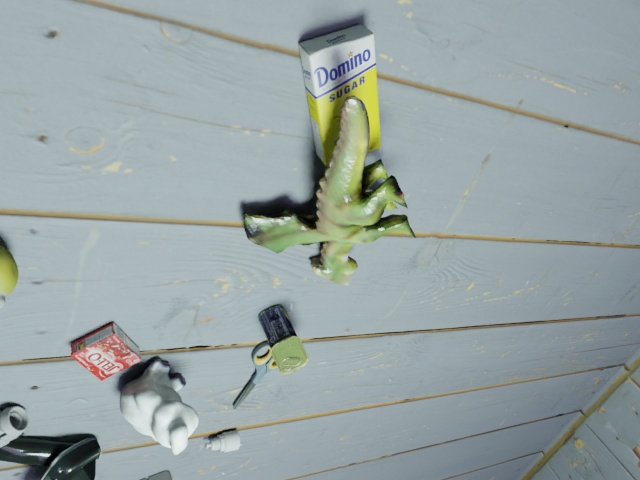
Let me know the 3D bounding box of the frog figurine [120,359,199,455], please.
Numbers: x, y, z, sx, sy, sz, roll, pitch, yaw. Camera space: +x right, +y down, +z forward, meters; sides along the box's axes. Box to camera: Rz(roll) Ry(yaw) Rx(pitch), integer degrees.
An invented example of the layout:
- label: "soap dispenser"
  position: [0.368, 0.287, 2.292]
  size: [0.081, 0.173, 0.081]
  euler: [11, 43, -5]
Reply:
- label: "frog figurine"
  position: [-0.272, 0.302, 0.878]
  size: [0.123, 0.163, 0.134]
  euler: [-13, 133, -17]

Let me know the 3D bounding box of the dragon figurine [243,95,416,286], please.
- label: "dragon figurine"
  position: [0.002, -0.039, 0.768]
  size: [0.242, 0.125, 0.402]
  euler: [-22, 144, 8]
